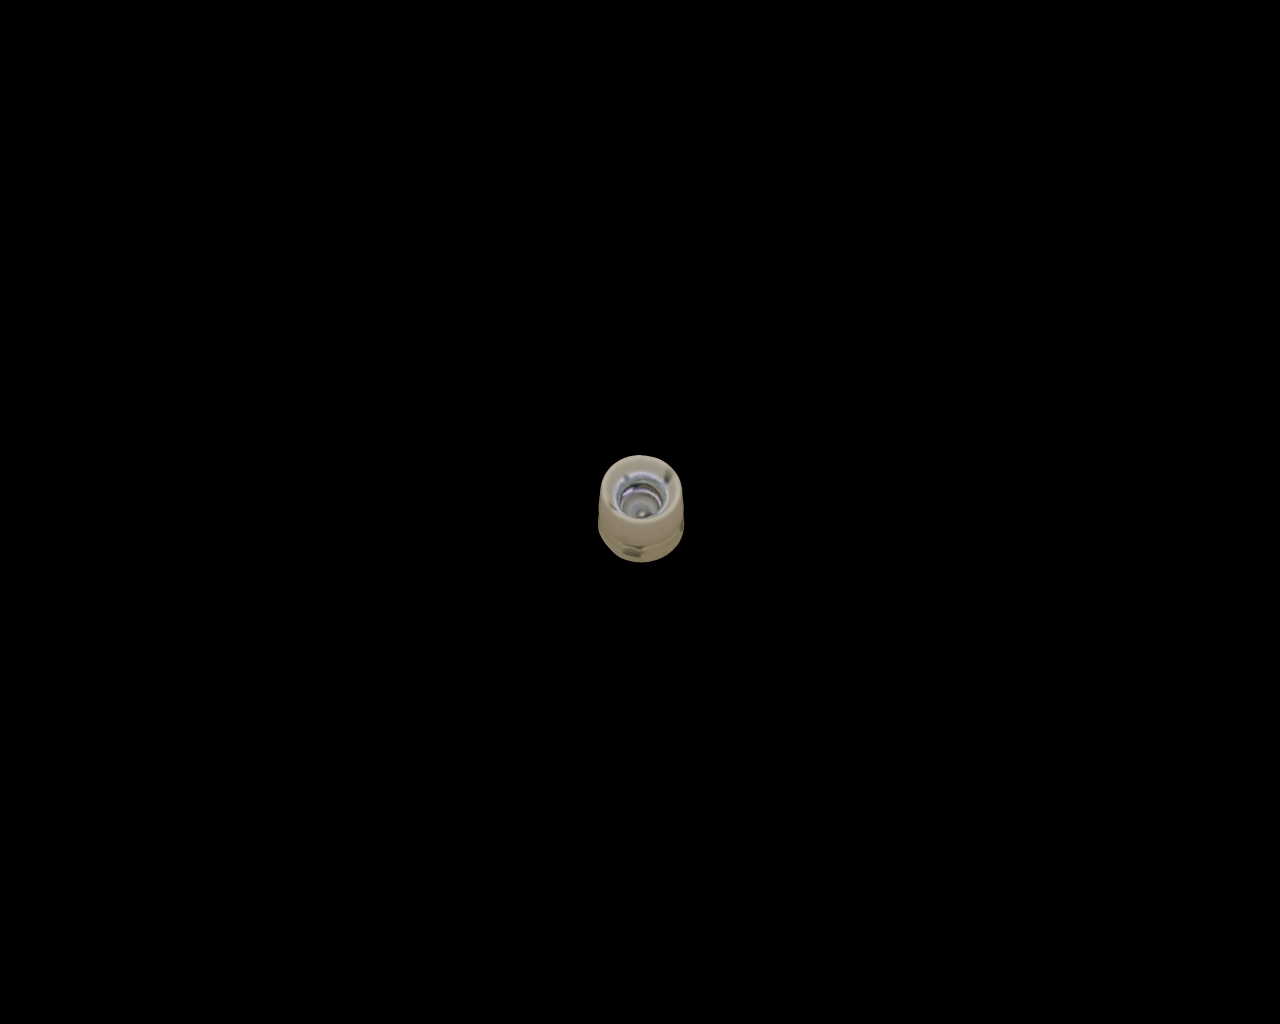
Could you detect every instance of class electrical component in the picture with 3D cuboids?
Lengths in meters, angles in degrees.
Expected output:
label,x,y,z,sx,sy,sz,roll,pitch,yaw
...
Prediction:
label,x,y,z,sx,sy,sz,roll,pitch,yaw
electrical component,0.001,-0.003,0.650,0.055,0.055,0.047,0,-30,0
